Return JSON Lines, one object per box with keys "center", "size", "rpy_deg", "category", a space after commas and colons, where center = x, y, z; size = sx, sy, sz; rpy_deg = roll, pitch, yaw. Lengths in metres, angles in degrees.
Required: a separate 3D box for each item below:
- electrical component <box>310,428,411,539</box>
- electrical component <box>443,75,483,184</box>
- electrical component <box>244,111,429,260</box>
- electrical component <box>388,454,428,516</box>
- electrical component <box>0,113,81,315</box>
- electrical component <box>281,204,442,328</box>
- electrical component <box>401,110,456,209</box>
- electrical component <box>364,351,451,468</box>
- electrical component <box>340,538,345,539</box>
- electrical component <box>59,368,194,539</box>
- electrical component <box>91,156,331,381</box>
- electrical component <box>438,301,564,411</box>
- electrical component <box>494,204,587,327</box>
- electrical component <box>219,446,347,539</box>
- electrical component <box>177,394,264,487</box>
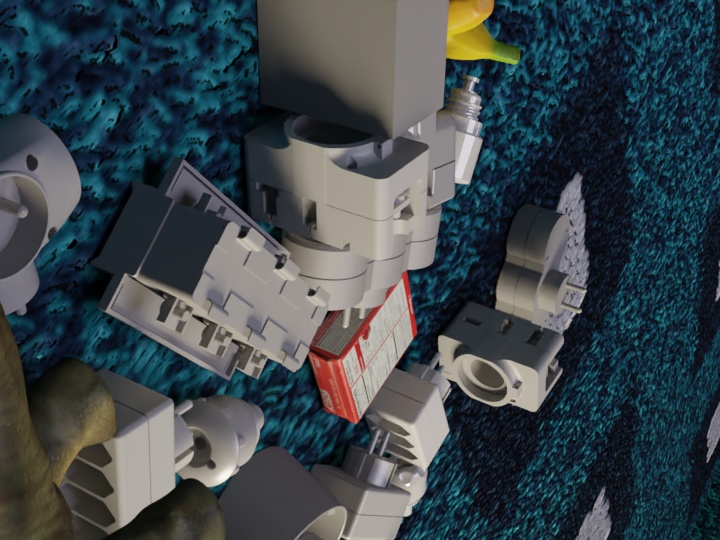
{"center": [0.003, 0.150, 0.776], "size": [0.083, 0.047, 0.075], "rpy_deg": [29, 82, -62], "category": "electrical component"}
{"center": [0.065, -0.094, 0.739], "size": [0.040, 0.040, 0.078], "rpy_deg": [7, 101, -62], "category": "electrical component"}
{"center": [-0.013, -0.051, 0.572], "size": [0.050, 0.089, 0.055], "rpy_deg": [-39, 139, -45], "category": "electrical component"}
{"center": [0.036, 0.174, 0.866], "size": [0.035, 0.035, 0.061], "rpy_deg": [-43, 144, -41], "category": "electrical component"}
{"center": [-0.145, -0.008, 0.409], "size": [0.077, 0.044, 0.079], "rpy_deg": [-45, 144, -40], "category": "electrical component"}
{"center": [0.000, 0.000, 0.668], "size": [0.138, 0.052, 0.073], "rpy_deg": [-27, 130, -53], "category": "electrical component"}
{"center": [0.017, -0.067, 0.646], "size": [0.095, 0.054, 0.059], "rpy_deg": [-28, 122, -55], "category": "electrical component"}
{"center": [0.044, 0.097, 0.816], "size": [0.076, 0.047, 0.065], "rpy_deg": [-55, 149, -28], "category": "electrical component"}
{"center": [0.002, 0.232, 0.805], "size": [0.042, 0.081, 0.063], "rpy_deg": [-51, 124, -33], "category": "electrical component"}
{"center": [-0.109, 0.090, 0.534], "size": [0.076, 0.047, 0.083], "rpy_deg": [-33, 135, -50], "category": "electrical component"}
{"center": [-0.068, 0.008, 0.538], "size": [0.078, 0.063, 0.121], "rpy_deg": [-65, 152, -11], "category": "electrical component"}
{"center": [0.113, 0.073, 0.880], "size": [0.055, 0.089, 0.050], "rpy_deg": [-47, 144, -38], "category": "electrical component"}
{"center": [0.165, 0.017, 0.955], "size": [0.052, 0.074, 0.138], "rpy_deg": [-19, 124, -56], "category": "electrical component"}
{"center": [-0.056, 0.172, 0.691], "size": [0.099, 0.064, 0.099], "rpy_deg": [-44, 154, -28], "category": "electrical component"}
{"center": [-0.076, 0.090, 0.599], "size": [0.062, 0.048, 0.048], "rpy_deg": [-19, 123, -64], "category": "electrical component"}
